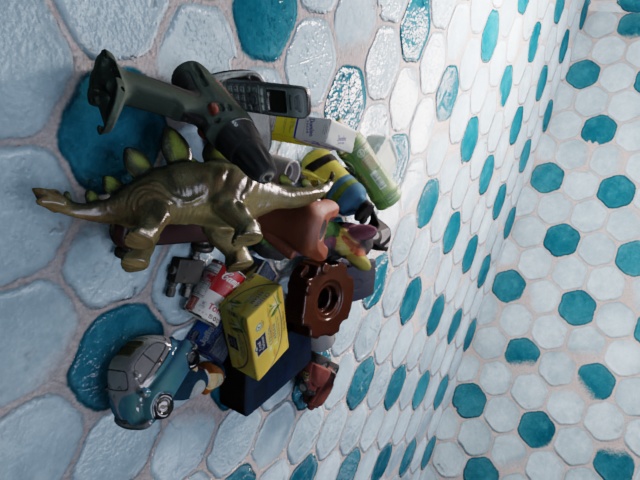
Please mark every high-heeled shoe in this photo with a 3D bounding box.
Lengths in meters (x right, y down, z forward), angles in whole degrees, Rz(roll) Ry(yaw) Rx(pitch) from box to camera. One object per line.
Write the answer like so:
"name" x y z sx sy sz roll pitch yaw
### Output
"high-heeled shoe" 0.089 0.019 1.215 0.249 0.086 0.145 -46 130 -42

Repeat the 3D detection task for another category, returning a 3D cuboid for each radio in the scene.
"radio" -0.110 0.251 1.137 0.229 0.073 0.131 -31 130 -50

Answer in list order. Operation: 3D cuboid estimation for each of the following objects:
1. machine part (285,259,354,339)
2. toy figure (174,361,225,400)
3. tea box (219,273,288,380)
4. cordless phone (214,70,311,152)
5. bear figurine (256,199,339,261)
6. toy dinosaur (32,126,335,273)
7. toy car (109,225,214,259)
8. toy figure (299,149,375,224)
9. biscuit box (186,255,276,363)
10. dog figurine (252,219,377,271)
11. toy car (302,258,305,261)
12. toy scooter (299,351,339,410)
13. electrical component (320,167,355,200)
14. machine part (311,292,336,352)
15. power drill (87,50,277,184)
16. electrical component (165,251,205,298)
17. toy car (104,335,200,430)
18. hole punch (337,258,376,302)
"machine part" 0.003 0.122 1.133 0.179 0.056 0.179 -14 109 -46
"toy figure" -0.221 0.254 0.976 0.064 0.058 0.154 -40 160 23
"tea box" -0.114 0.156 0.959 0.098 0.068 0.169 -46 147 -38
"cordless phone" -0.088 -0.186 0.834 0.089 0.184 0.146 -41 137 -47
"bear figurine" -0.081 -0.035 0.941 0.132 0.196 0.120 5 97 -74
"toy dinosaur" -0.145 -0.061 0.756 0.471 0.198 0.105 1 148 -39
"toy car" -0.227 -0.021 0.823 0.202 0.053 0.089 -8 117 -52
"toy figure" 0.034 -0.109 1.082 0.089 0.180 0.082 -43 159 -21
"biscuit box" -0.163 0.124 0.995 0.202 0.059 0.062 -59 149 -21
"dog figurine" -0.002 -0.003 1.034 0.191 0.219 0.108 -8 109 -57
"toy car" 0.027 0.018 1.247 0.202 0.056 0.073 -28 128 -50
"toy scooter" -0.011 0.357 1.349 0.135 0.075 0.183 -63 153 -13
"electrical component" 0.018 -0.102 1.158 0.119 0.075 0.047 -65 149 -7
"machine part" -0.013 0.181 1.249 0.079 0.079 0.242 -49 143 -34
"power drill" -0.178 -0.164 0.693 0.207 0.232 0.086 -2 138 -38
"electrical component" -0.225 0.050 0.894 0.063 0.021 0.094 13 95 -59
"toy car" -0.268 0.203 0.831 0.102 0.109 0.162 58 46 -32
"hole punch" 0.077 0.096 1.342 0.116 0.092 0.142 -31 134 -43
